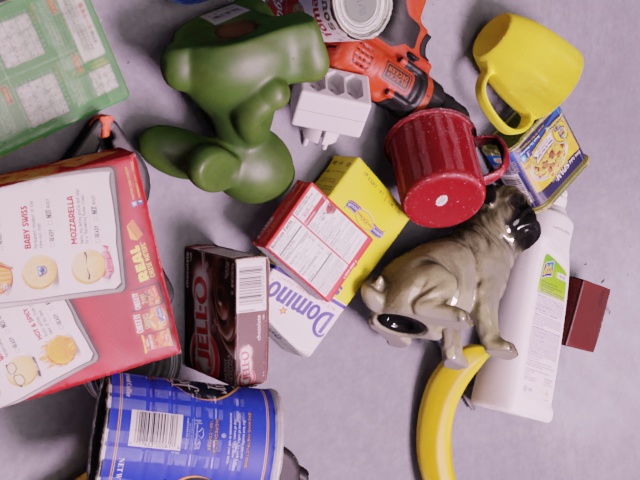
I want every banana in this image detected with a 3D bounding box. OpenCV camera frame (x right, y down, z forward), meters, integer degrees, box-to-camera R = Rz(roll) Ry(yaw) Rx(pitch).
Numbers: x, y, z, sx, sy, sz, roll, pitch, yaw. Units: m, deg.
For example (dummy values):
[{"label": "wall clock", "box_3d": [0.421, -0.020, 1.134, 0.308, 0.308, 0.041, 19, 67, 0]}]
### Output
[{"label": "banana", "box_3d": [0.135, 0.190, 1.117, 0.037, 0.070, 0.198, -13, 121, -69]}]

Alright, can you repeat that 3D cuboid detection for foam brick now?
[{"label": "foam brick", "box_3d": [0.287, 0.083, 1.215, 0.052, 0.051, 0.078, 18, 86, -37]}]

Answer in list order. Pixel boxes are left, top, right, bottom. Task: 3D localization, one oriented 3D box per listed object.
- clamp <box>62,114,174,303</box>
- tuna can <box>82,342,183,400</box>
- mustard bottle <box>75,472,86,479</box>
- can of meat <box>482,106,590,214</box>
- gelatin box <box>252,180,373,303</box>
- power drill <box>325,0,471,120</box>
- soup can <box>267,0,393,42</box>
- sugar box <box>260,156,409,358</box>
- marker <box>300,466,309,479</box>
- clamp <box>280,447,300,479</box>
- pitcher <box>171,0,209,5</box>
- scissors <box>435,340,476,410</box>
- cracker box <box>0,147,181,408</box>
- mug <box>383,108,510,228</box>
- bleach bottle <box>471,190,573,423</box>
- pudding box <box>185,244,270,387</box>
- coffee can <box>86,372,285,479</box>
[{"label": "clamp", "box_3d": [-0.187, -0.015, 0.876, 0.120, 0.039, 0.171, -13, 101, -31]}, {"label": "tuna can", "box_3d": [-0.162, 0.103, 0.912, 0.085, 0.034, 0.086, -5, 99, -34]}, {"label": "mustard bottle", "box_3d": [-0.151, 0.206, 0.920, 0.191, 0.058, 0.096, -45, 111, -22]}, {"label": "can of meat", "box_3d": [0.231, -0.092, 1.147, 0.102, 0.058, 0.084, -45, 117, -22]}, {"label": "gelatin box", "box_3d": [-0.006, 0.001, 0.956, 0.089, 0.030, 0.073, 42, 75, -27]}, {"label": "power drill", "box_3d": [0.105, -0.208, 1.041, 0.184, 0.057, 0.187, 27, 81, -35]}, {"label": "soup can", "box_3d": [0.008, -0.208, 0.945, 0.068, 0.102, 0.068, -6, 101, -34]}, {"label": "sugar box", "box_3d": [0.002, 0.015, 1.008, 0.093, 0.048, 0.176, 45, 70, -30]}, {"label": "marker", "box_3d": [-0.052, 0.201, 1.013, 0.121, 0.020, 0.020, 42, 73, -32]}, {"label": "clamp", "box_3d": [-0.041, 0.253, 1.004, 0.164, 0.036, 0.210, -26, 116, -24]}, {"label": "pitcher", "box_3d": [-0.103, -0.317, 0.847, 0.242, 0.145, 0.149, 50, 56, -25]}, {"label": "scissors", "box_3d": [0.139, 0.086, 1.133, 0.096, 0.016, 0.201, -51, 121, -18]}, {"label": "cracker box", "box_3d": [-0.229, 0.033, 0.808, 0.213, 0.072, 0.164, -16, 104, -18]}, {"label": "mug", "box_3d": [0.124, -0.069, 1.025, 0.117, 0.081, 0.093, -12, 142, 5]}, {"label": "bleach bottle", "box_3d": [0.235, 0.067, 1.169, 0.102, 0.068, 0.251, 22, 79, -48]}, {"label": "pudding box", "box_3d": [-0.082, 0.064, 0.929, 0.039, 0.090, 0.113, -2, 97, -36]}, {"label": "coffee can", "box_3d": [-0.109, 0.163, 0.853, 0.140, 0.103, 0.103, 9, 92, -15]}]
